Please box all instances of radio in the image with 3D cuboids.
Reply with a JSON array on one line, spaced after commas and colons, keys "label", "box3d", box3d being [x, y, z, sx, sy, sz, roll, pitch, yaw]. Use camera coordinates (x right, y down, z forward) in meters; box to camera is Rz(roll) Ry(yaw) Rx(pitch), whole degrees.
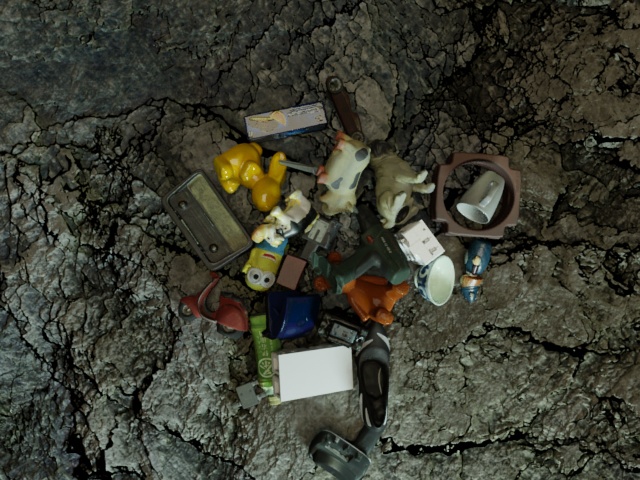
[{"label": "radio", "box3d": [-0.274, -0.044, 1.311, 0.131, 0.073, 0.229, -36, 85, -4]}]

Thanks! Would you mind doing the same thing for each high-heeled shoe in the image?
[{"label": "high-heeled shoe", "box3d": [0.130, 0.317, 1.271, 0.086, 0.145, 0.248, 1, 91, 0]}]

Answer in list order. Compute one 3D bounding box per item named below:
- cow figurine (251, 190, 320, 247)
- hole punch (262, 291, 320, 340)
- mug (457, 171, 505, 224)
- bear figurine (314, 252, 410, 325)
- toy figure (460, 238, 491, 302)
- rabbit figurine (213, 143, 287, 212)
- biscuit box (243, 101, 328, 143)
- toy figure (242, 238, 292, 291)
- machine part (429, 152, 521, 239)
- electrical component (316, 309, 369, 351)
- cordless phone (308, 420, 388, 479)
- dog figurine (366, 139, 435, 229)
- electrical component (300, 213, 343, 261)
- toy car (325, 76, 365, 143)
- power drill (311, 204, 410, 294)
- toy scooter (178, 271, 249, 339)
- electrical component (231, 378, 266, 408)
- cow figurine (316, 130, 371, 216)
[{"label": "cow figurine", "box3d": [-0.081, -0.035, 1.259, 0.098, 0.068, 0.167, 47, 66, -6]}, {"label": "hole punch", "box3d": [-0.062, 0.178, 1.278, 0.092, 0.142, 0.115, -8, 84, 44]}, {"label": "mug", "box3d": [0.372, -0.106, 1.213, 0.081, 0.109, 0.107, 30, 76, 7]}, {"label": "bear figurine", "box3d": [0.094, 0.110, 1.287, 0.196, 0.132, 0.120, 35, 74, -4]}, {"label": "toy figure", "box3d": [0.376, 0.075, 1.311, 0.064, 0.058, 0.154, 4, 105, -41]}, {"label": "rabbit figurine", "box3d": [-0.151, -0.144, 1.296, 0.162, 0.121, 0.173, -30, 68, -21]}, {"label": "biscuit box", "box3d": [-0.083, -0.289, 1.324, 0.203, 0.059, 0.062, -12, 89, 0]}, {"label": "toy figure", "box3d": [-0.125, 0.037, 1.312, 0.082, 0.089, 0.180, 14, 80, 13]}, {"label": "machine part", "box3d": [0.373, -0.106, 1.304, 0.201, 0.087, 0.201, 4, 88, 0]}, {"label": "electrical component", "box3d": [0.053, 0.212, 1.279, 0.115, 0.134, 0.058, 21, 90, -1]}, {"label": "cordless phone", "box3d": [0.073, 0.486, 1.313, 0.147, 0.088, 0.184, 34, 79, 2]}, {"label": "dog figurine", "box3d": [0.152, -0.137, 1.287, 0.191, 0.121, 0.172, 37, 79, 32]}, {"label": "electrical component", "box3d": [-0.003, -0.004, 1.315, 0.075, 0.047, 0.119, 21, 89, 21]}, {"label": "toy car", "box3d": [0.065, -0.303, 1.308, 0.053, 0.089, 0.202, -24, 89, -4]}, {"label": "power drill", "box3d": [0.084, 0.028, 1.254, 0.207, 0.085, 0.232, -21, 56, -26]}, {"label": "toy scooter", "box3d": [-0.247, 0.154, 1.315, 0.184, 0.075, 0.135, 21, 85, 4]}, {"label": "electrical component", "box3d": [-0.182, 0.381, 1.335, 0.094, 0.021, 0.063, -23, 89, 1]}, {"label": "cow figurine", "box3d": [0.057, -0.144, 1.270, 0.127, 0.085, 0.194, 22, 115, -12]}]
